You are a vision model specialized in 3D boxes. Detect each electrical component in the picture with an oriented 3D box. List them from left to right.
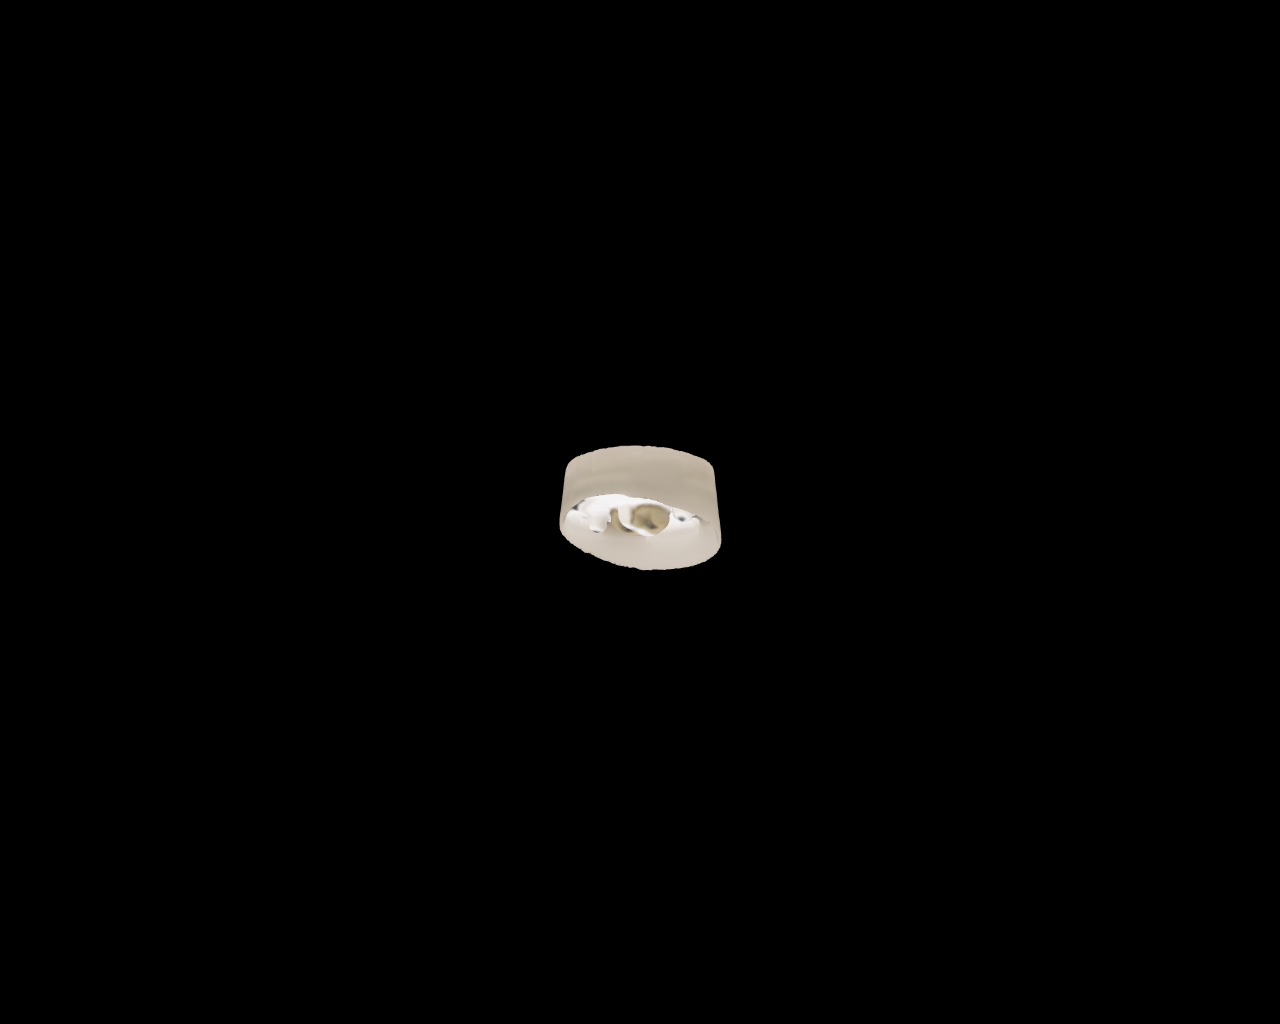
[{"bbox_3d":[0.001,-0.003,0.650,0.099,0.064,0.099,0,-15,0],"label":"electrical component"}]
